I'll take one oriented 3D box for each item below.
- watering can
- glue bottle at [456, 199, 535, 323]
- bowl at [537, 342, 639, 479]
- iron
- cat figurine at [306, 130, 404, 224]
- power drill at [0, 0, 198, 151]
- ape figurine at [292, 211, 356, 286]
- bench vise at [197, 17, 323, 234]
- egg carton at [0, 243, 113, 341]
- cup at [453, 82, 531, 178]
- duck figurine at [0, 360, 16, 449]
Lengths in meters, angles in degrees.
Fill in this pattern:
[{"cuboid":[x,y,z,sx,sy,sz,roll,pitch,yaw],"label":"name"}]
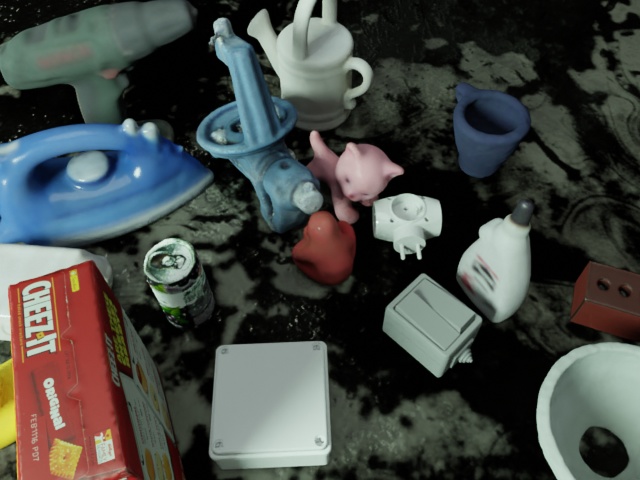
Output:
[{"cuboid":[-0.014,-0.246,0.745,0.172,0.194,0.101,6,56,5],"label":"watering can"},{"cuboid":[0.183,0.015,0.576,0.037,0.173,0.078,-30,60,-18],"label":"glue bottle"},{"cuboid":[0.272,0.182,0.519,0.167,0.075,0.167,0,55,0],"label":"bowl"},{"cuboid":[-0.261,-0.086,0.669,0.258,0.141,0.118,-17,57,-11],"label":"iron"},{"cuboid":[0.034,-0.085,0.679,0.127,0.118,0.067,38,64,24],"label":"cat figurine"},{"cuboid":[-0.247,-0.190,0.699,0.229,0.208,0.075,-8,55,-5],"label":"power drill"},{"cuboid":[0.006,0.002,0.635,0.078,0.092,0.076,-12,56,-7],"label":"ape figurine"},{"cuboid":[-0.057,-0.128,0.648,0.207,0.220,0.122,32,62,21],"label":"bench vise"},{"cuboid":[-0.302,0.060,0.612,0.150,0.069,0.107,3,55,3],"label":"egg carton"},{"cuboid":[0.201,-0.135,0.726,0.092,0.095,0.117,-22,58,-14],"label":"cup"},{"cuboid":[-0.313,0.144,0.543,0.077,0.086,0.105,28,60,19],"label":"duck figurine"}]
